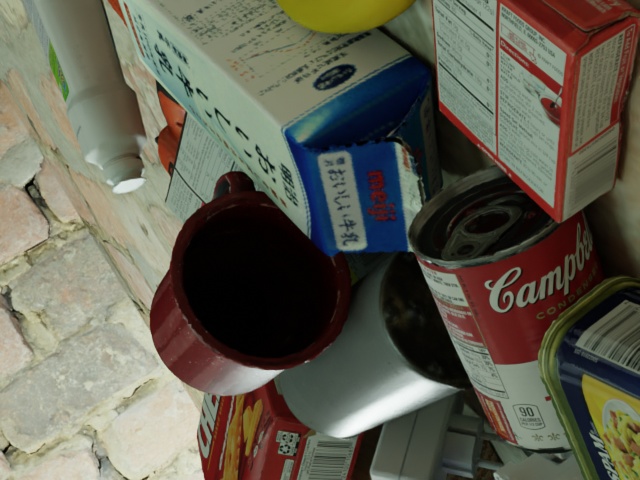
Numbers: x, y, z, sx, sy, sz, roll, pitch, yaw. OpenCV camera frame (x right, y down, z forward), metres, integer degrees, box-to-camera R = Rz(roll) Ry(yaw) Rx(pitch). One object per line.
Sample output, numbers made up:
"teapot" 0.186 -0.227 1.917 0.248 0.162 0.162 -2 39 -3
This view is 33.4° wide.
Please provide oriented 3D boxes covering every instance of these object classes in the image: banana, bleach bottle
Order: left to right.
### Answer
"bleach bottle" -0.189 -0.153 0.837 0.103 0.068 0.251 115 135 -72
"banana" 0.011 -0.118 0.433 0.069 0.037 0.198 61 165 -19

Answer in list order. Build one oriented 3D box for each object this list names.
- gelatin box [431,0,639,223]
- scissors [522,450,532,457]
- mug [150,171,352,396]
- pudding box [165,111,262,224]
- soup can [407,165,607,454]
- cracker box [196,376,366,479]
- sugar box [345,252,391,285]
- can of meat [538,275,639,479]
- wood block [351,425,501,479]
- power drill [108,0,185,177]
"gelatin box" 0.072 -0.060 0.369 0.073 0.030 0.089 49 163 33
"scissors" 0.163 0.178 0.601 0.202 0.016 0.096 45 161 39
"mug" -0.043 0.022 0.556 0.082 0.093 0.117 133 130 -59
"pudding box" -0.037 -0.020 0.617 0.113 0.039 0.090 43 141 17
"soup can" 0.085 0.028 0.435 0.069 0.068 0.102 32 151 59
"cracker box" -0.040 0.145 0.800 0.214 0.072 0.164 -118 38 -63
"sugar box" -0.005 0.001 0.714 0.093 0.048 0.176 57 167 3
"can of meat" 0.136 0.071 0.382 0.084 0.057 0.102 26 146 60
"wood block" 0.060 0.180 0.793 0.091 0.090 0.206 59 165 -9
"power drill" -0.079 -0.086 0.757 0.184 0.057 0.188 54 163 29
